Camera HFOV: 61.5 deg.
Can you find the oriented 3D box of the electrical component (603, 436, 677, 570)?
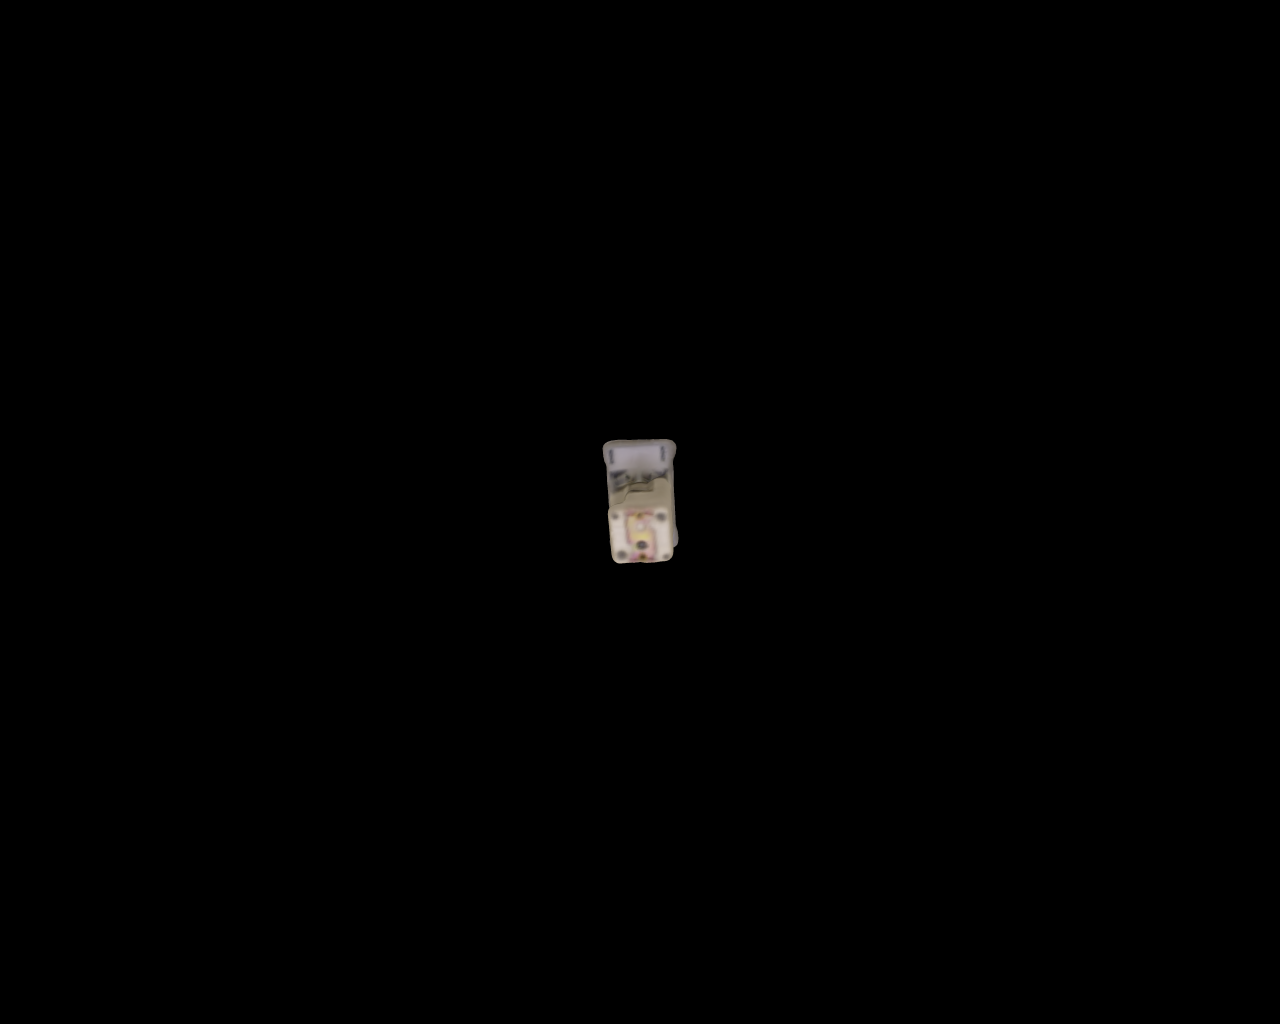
[{"bbox_3d":[0.001,-0.003,0.650,0.042,0.080,0.064,-3,36,2],"label":"electrical component"}]
